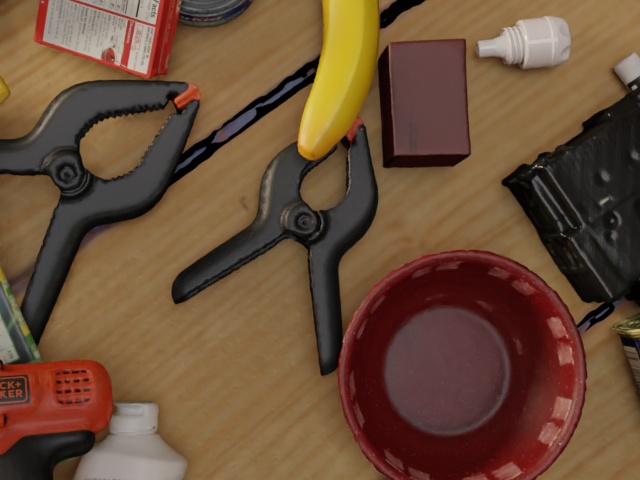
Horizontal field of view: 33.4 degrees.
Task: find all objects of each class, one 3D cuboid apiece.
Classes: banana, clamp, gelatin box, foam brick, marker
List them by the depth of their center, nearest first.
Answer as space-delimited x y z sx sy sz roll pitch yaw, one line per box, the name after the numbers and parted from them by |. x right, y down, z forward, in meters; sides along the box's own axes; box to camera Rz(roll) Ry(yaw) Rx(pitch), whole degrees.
-0.134 -0.151 0.685 0.089 0.030 0.073 19 111 12 | gelatin box
-0.173 -0.047 0.692 0.210 0.036 0.164 -41 98 -6 | clamp
-0.005 0.001 0.706 0.120 0.039 0.171 35 84 -4 | clamp
0.006 -0.148 0.708 0.069 0.037 0.198 -8 76 -4 | banana
0.069 -0.090 0.712 0.053 0.051 0.078 -1 87 -5 | foam brick
0.247 -0.077 0.744 0.020 0.020 0.121 -37 91 -6 | marker

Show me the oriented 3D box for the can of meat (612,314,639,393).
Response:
0.261 0.082 0.718 0.102 0.057 0.084 -19 91 -6 | can of meat

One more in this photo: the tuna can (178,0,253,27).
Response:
-0.079 -0.187 0.712 0.086 0.034 0.086 0 87 -5 | tuna can

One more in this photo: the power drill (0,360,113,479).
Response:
-0.200 0.156 0.587 0.184 0.057 0.187 -4 65 -17 | power drill

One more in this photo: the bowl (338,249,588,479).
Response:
0.089 0.088 0.702 0.162 0.055 0.162 0 87 -5 | bowl

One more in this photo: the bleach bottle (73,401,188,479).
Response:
-0.110 0.228 0.670 0.102 0.068 0.251 0 85 8 | bleach bottle

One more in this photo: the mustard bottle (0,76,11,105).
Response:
-0.269 -0.042 0.633 0.191 0.058 0.096 -34 78 -4 | mustard bottle
